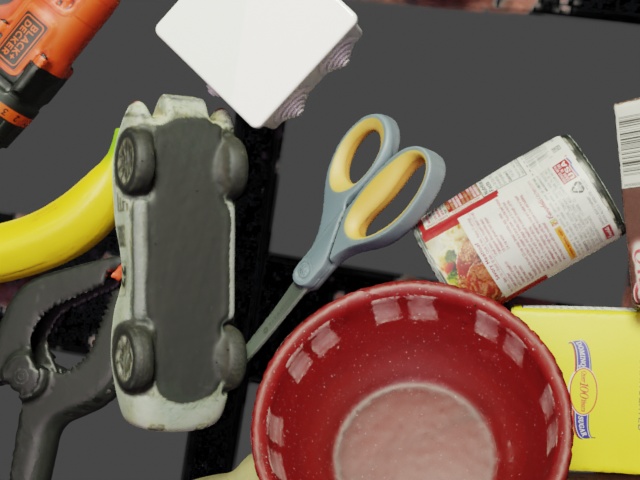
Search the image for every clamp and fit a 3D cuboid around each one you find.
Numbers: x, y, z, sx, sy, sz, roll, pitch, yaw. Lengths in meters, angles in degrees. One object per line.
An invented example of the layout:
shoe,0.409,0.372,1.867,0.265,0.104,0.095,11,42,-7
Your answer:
clamp,-0.177,0.097,0.674,0.210,0.036,0.164,-40,76,6

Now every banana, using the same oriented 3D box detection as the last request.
banana,-0.200,-0.006,0.684,0.198,0.037,0.069,-19,63,8

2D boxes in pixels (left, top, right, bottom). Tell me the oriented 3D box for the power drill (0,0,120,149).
power drill,-0.244,-0.145,0.680,0.187,0.057,0.184,42,94,5

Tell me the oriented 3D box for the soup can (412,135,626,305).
soup can,0.111,-0.006,0.605,0.102,0.068,0.068,-31,85,9

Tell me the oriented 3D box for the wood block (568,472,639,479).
wood block,0.158,0.182,0.587,0.206,0.090,0.091,0,91,11

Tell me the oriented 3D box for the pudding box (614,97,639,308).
pudding box,0.208,-0.022,0.579,0.089,0.039,0.113,-5,91,-31

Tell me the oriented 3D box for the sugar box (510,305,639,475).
sugar box,0.196,0.085,0.601,0.176,0.048,0.093,0,90,12

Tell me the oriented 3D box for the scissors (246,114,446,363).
scissors,-0.004,0.001,0.648,0.202,0.016,0.096,-40,45,29

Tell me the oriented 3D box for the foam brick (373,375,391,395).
foam brick,0.018,0.084,0.631,0.051,0.053,0.078,-19,88,10

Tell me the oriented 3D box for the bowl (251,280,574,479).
bowl,0.048,0.103,0.553,0.162,0.055,0.162,-4,57,6
